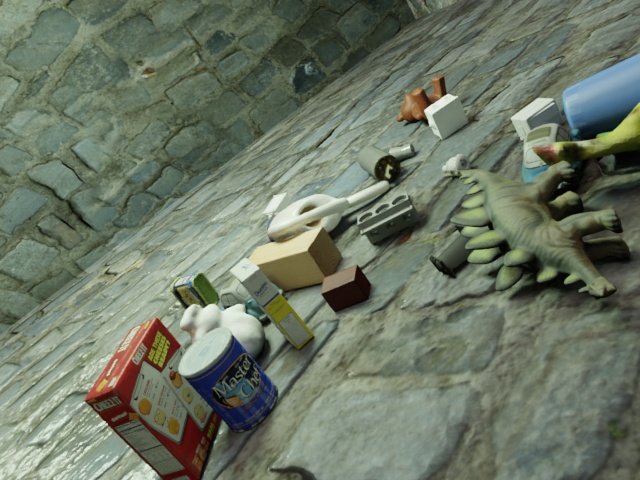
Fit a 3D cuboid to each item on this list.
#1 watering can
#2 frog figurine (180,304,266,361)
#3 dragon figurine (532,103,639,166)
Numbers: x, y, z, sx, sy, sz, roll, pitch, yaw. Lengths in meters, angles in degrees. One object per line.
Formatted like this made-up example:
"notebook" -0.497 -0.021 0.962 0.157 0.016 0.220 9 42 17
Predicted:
"watering can" 0.004 -0.066 1.306 0.351 0.104 0.222 -23 2 -35
"frog figurine" -0.184 0.174 0.997 0.121 0.157 0.140 -18 26 32
"dragon figurine" 0.536 -0.189 0.801 0.411 0.122 0.243 -17 4 -5
